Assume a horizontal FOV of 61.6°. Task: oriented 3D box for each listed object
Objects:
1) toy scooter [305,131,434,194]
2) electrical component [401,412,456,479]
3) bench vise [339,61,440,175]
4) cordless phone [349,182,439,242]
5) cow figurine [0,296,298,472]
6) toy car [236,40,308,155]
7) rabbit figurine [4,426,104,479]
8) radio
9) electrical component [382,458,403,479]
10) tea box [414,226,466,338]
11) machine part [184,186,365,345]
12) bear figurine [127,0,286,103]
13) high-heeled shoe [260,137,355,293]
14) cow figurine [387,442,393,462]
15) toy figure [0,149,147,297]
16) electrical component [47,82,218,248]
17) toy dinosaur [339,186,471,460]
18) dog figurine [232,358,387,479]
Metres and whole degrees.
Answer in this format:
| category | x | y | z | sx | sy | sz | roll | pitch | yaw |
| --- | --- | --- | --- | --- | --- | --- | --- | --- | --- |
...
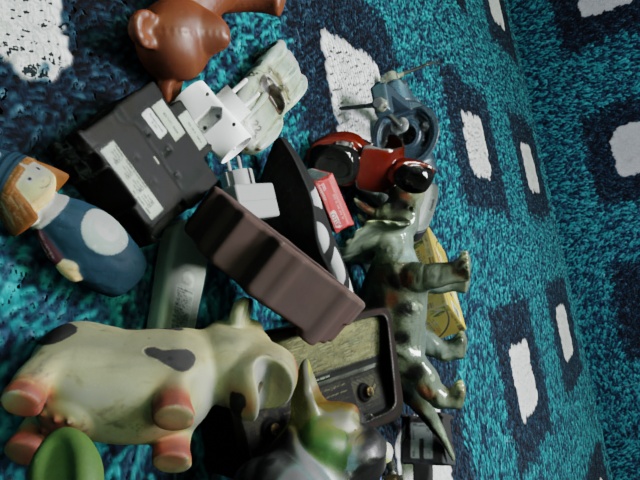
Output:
| category | x | y | z | sx | sy | sz | roll | pitch | yaw |
| --- | --- | --- | --- | --- | --- | --- | --- | --- | --- |
| toy scooter | 0.074 | -0.121 | 0.787 | 0.135 | 0.184 | 0.075 | -78 | 178 | -59 |
| electrical component | 0.166 | 0.326 | 0.823 | 0.047 | 0.075 | 0.119 | 31 | 50 | -47 |
| bench vise | 0.138 | -0.219 | 0.933 | 0.240 | 0.129 | 0.223 | 14 | 69 | -62 |
| cordless phone | 0.102 | -0.087 | 0.883 | 0.184 | 0.089 | 0.146 | 42 | 44 | -15 |
| cow figurine | -0.114 | 0.100 | 0.405 | 0.127 | 0.195 | 0.085 | -98 | -166 | -57 |
| toy car | -0.066 | -0.182 | 0.670 | 0.073 | 0.056 | 0.202 | 55 | 39 | -30 |
| rabbit figurine | -0.159 | 0.197 | 0.292 | 0.121 | 0.170 | 0.159 | 60 | 37 | -25 |
| radio | -0.015 | 0.153 | 0.566 | 0.229 | 0.073 | 0.131 | -7 | 85 | -40 |
| electrical component | 0.099 | 0.365 | 0.741 | 0.078 | 0.045 | 0.102 | -69 | 145 | -82 |
| tea box | 0.182 | 0.070 | 0.904 | 0.098 | 0.068 | 0.170 | 49 | 26 | -41 |
| machine part | -0.044 | 0.023 | 0.496 | 0.056 | 0.180 | 0.179 | -51 | 133 | -1 |
| bear figurine | -0.114 | -0.240 | 0.558 | 0.120 | 0.132 | 0.196 | 79 | 12 | -54 |
| high-heeled shoe | -0.001 | -0.002 | 0.686 | 0.145 | 0.086 | 0.248 | 0 | 84 | -59 |
| cow figurine | 0.041 | 0.240 | 0.672 | 0.098 | 0.068 | 0.167 | 47 | 40 | -30 |
| toy figure | -0.202 | -0.018 | 0.412 | 0.154 | 0.058 | 0.064 | 49 | 4 | -33 |
| electrical component | -0.159 | -0.073 | 0.493 | 0.114 | 0.058 | 0.134 | 62 | 35 | -25 |
| toy dinosaur | 0.115 | 0.116 | 0.766 | 0.131 | 0.192 | 0.404 | -10 | 103 | -72 |
| dog figurine | -0.047 | 0.198 | 0.414 | 0.219 | 0.192 | 0.108 | -77 | 166 | -52 |
